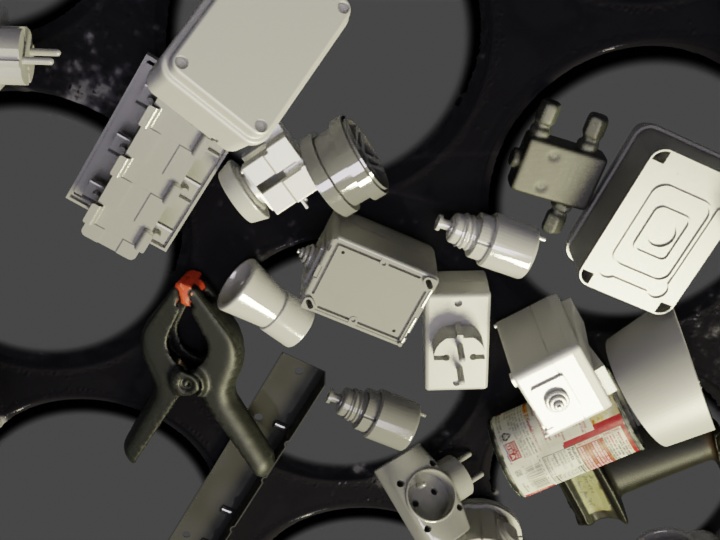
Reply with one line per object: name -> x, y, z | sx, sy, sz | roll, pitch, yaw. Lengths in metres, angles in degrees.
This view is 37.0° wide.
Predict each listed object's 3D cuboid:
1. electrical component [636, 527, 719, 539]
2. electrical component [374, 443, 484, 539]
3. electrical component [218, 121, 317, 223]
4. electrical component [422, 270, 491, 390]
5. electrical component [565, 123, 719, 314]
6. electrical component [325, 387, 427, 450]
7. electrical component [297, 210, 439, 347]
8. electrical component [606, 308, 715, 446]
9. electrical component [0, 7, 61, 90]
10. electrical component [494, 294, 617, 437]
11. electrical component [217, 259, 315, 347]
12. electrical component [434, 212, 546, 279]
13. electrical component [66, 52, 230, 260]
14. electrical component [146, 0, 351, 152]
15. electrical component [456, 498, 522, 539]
electrical component -> 0.262, 0.258, 0.908 | 0.095, 0.053, 0.059 | -13, 117, 6
electrical component -> 0.064, 0.173, 0.860 | 0.079, 0.044, 0.077 | -28, 81, -24
electrical component -> -0.063, -0.064, 0.740 | 0.055, 0.048, 0.066 | -33, 114, 7
electrical component -> 0.071, 0.054, 0.786 | 0.047, 0.075, 0.083 | -2, 118, 0
electrical component -> 0.204, -0.037, 0.749 | 0.078, 0.057, 0.113 | 22, 116, -11
electrical component -> 0.011, 0.111, 0.836 | 0.078, 0.040, 0.040 | 23, 116, -12
electrical component -> 0.000, 0.000, 0.765 | 0.096, 0.061, 0.061 | 22, 115, -12
electrical component -> 0.226, 0.077, 0.788 | 0.064, 0.099, 0.099 | -32, 114, 22
electrical component -> -0.232, -0.137, 0.687 | 0.077, 0.065, 0.047 | 2, 118, -1
electrical component -> 0.144, 0.070, 0.783 | 0.061, 0.096, 0.061 | -28, 115, 11
electrical component -> -0.066, 0.027, 0.791 | 0.065, 0.044, 0.044 | 37, 112, -23
electrical component -> 0.091, -0.022, 0.766 | 0.078, 0.040, 0.040 | 18, 116, -9
electrical component -> -0.139, -0.072, 0.724 | 0.079, 0.063, 0.121 | 30, 114, -15
electrical component -> -0.068, -0.138, 0.661 | 0.078, 0.057, 0.113 | 38, 73, -18
electrical component -> 0.097, 0.235, 0.896 | 0.080, 0.051, 0.080 | 0, 118, 0
